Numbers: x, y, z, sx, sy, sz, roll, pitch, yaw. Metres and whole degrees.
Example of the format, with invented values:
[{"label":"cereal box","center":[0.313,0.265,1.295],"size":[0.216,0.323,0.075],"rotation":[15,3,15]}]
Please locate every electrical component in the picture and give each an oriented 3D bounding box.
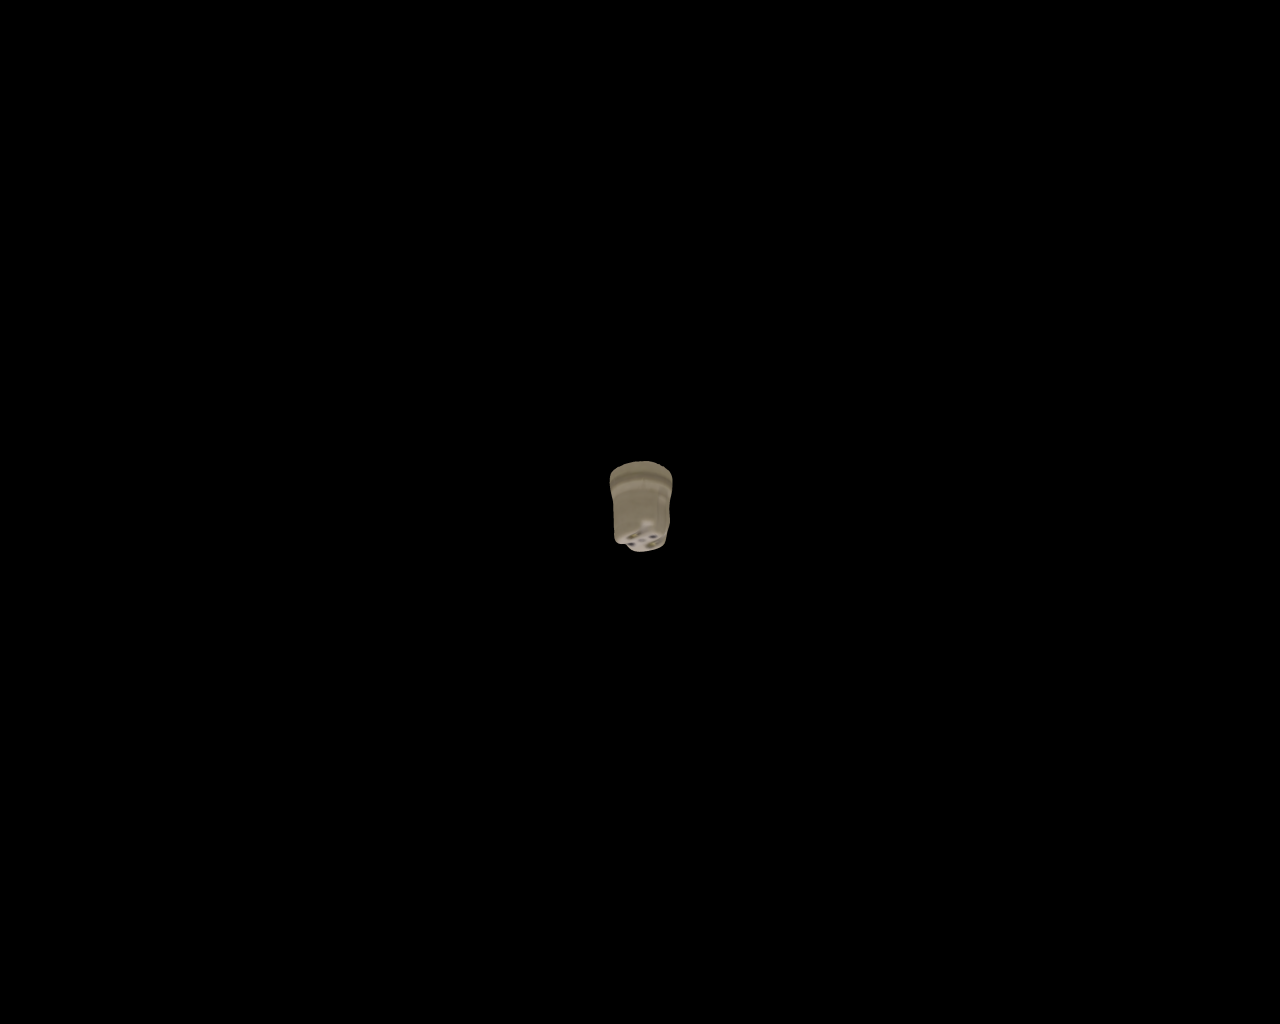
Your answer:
[{"label":"electrical component","center":[0.001,-0.003,0.650],"size":[0.040,0.046,0.040],"rotation":[0,-24,0]}]
